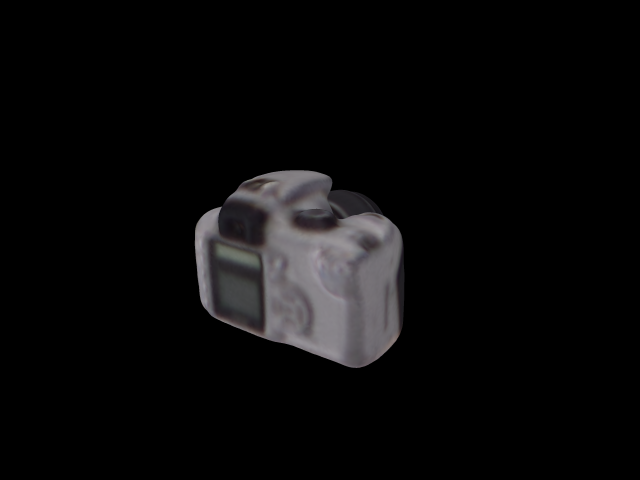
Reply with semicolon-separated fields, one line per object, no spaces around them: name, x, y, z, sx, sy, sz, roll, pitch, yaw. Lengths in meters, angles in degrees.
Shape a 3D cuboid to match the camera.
camera;0.004;0.001;0.400;0.142;0.101;0.137;14;24;34
